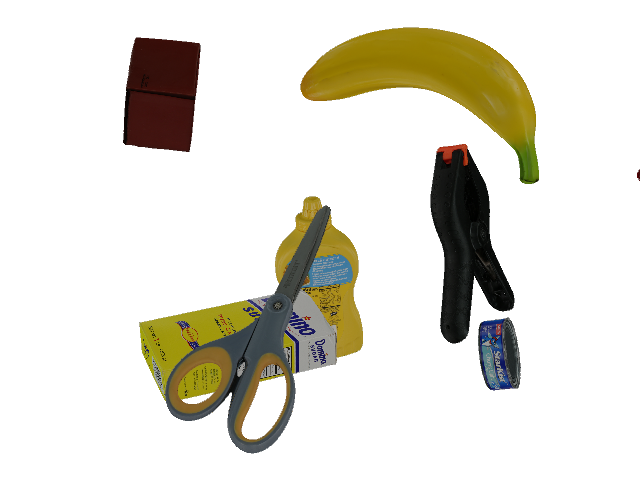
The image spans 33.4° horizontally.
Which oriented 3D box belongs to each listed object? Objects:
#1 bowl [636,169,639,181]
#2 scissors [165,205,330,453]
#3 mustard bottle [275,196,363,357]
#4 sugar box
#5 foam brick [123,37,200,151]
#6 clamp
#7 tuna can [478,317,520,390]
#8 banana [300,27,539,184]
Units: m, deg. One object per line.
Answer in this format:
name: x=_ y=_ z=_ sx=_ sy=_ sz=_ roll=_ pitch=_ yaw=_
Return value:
bowl: x=0.381 y=-0.033 z=1.009 sx=0.162 sy=0.055 sz=0.162 roll=-1 pitch=20 yaw=0
scissors: x=-0.049 y=0.054 z=0.741 sx=0.096 sy=0.201 sz=0.016 roll=1 pitch=-37 yaw=8
mustard bottle: x=-0.003 y=0.042 z=1.231 sx=0.096 sy=0.192 sz=0.058 roll=-5 pitch=22 yaw=-2
sugar box: x=-0.081 y=0.101 z=1.053 sx=0.176 sy=0.048 sz=0.093 roll=-14 pitch=33 yaw=-18
foam brick: x=-0.122 y=-0.114 z=0.822 sx=0.053 sy=0.051 sz=0.078 roll=6 pitch=40 yaw=-6
clamp: x=0.125 y=0.004 z=0.943 sx=0.039 sy=0.171 sz=0.120 roll=-10 pitch=15 yaw=30
tuna can: x=0.216 y=0.137 z=1.289 sx=0.034 sy=0.086 sz=0.086 roll=-9 pitch=-3 yaw=20
banana: x=0.061 y=-0.097 z=0.656 sx=0.037 sy=0.069 sz=0.198 roll=17 pitch=8 yaw=-47
